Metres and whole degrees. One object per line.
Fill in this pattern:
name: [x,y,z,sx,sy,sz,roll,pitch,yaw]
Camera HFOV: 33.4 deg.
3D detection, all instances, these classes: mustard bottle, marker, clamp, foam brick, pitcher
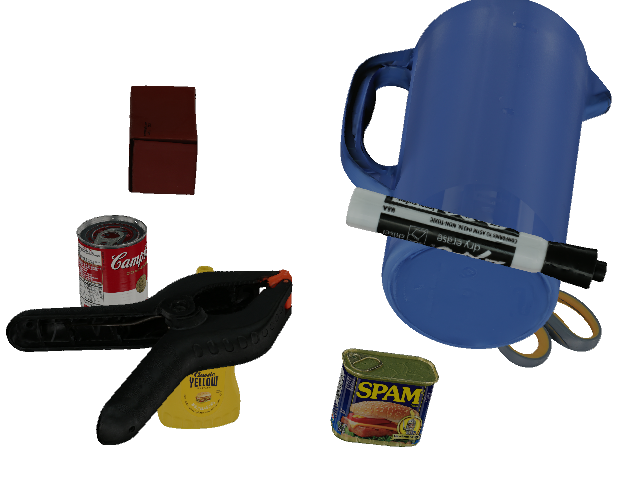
mustard bottle: [-0.137,0.122,1.234,0.096,0.192,0.058,0,19,-15]
marker: [0.072,-0.001,0.495,0.121,0.020,0.020,15,2,7]
clamp: [-0.081,0.059,0.614,0.171,0.039,0.120,-16,41,-26]
foam brick: [-0.124,-0.080,0.836,0.053,0.051,0.078,2,39,-9]
pitcher: [0.101,-0.050,0.727,0.149,0.242,0.145,-27,-59,35]

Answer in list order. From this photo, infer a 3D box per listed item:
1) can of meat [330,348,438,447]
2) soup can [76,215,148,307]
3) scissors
can of meat: [0.066,0.168,1.133,0.102,0.084,0.057,8,21,-9]
soup can: [-0.206,0.035,1.062,0.068,0.102,0.068,2,26,-1]
scissors: [0.147,0.041,0.923,0.202,0.016,0.096,35,55,30]
